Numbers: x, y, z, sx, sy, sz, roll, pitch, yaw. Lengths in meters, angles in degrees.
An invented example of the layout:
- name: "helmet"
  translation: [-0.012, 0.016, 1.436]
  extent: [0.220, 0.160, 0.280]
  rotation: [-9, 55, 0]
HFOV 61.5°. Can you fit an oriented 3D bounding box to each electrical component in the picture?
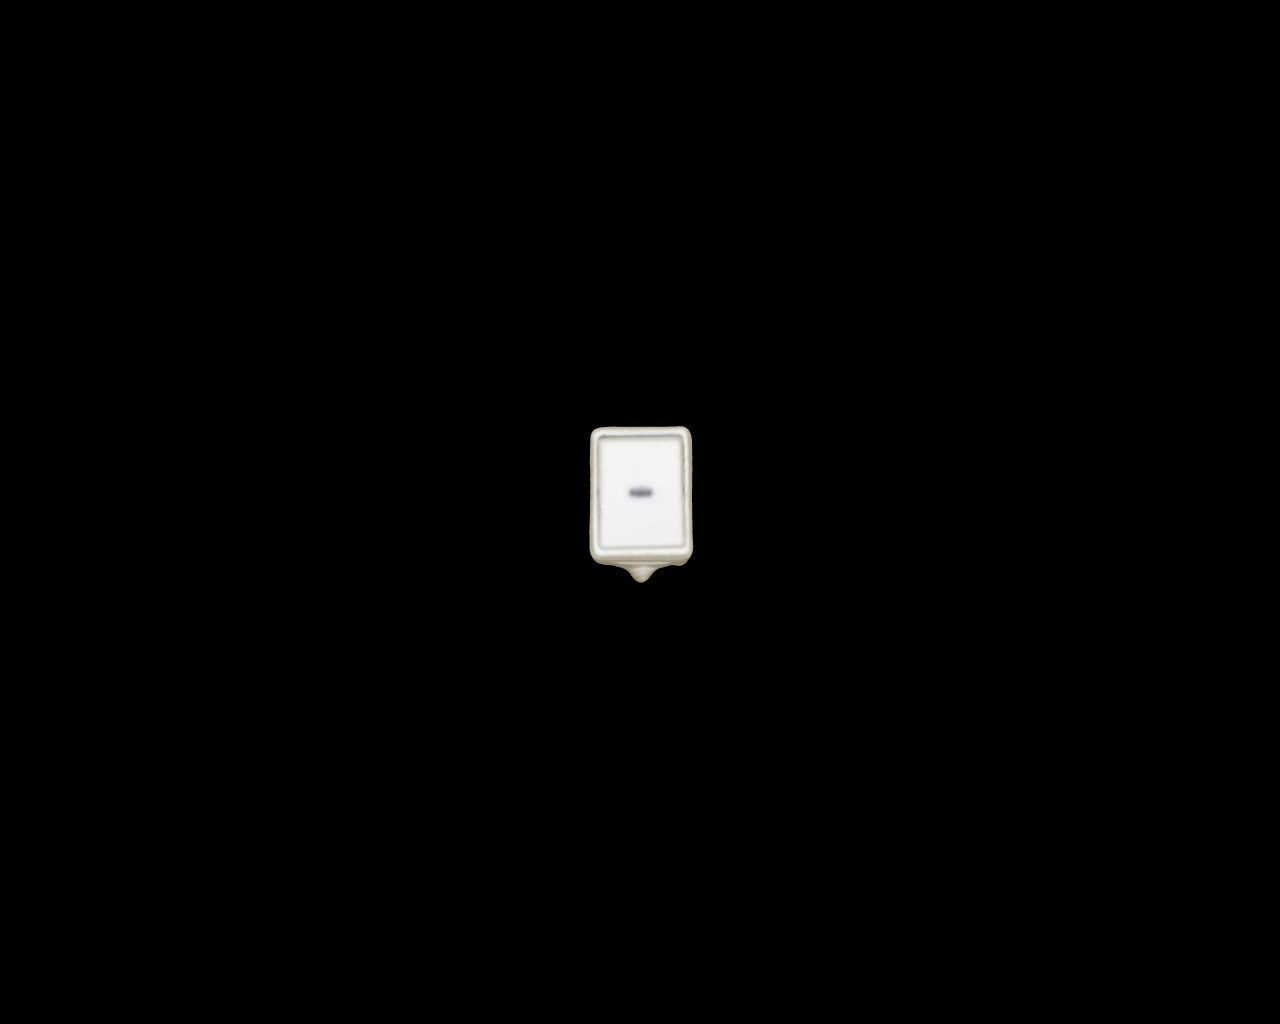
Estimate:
- name: "electrical component"
  translation: [0.001, -0.003, 0.650]
  extent: [0.062, 0.096, 0.061]
  rotation: [0, -7, 0]
